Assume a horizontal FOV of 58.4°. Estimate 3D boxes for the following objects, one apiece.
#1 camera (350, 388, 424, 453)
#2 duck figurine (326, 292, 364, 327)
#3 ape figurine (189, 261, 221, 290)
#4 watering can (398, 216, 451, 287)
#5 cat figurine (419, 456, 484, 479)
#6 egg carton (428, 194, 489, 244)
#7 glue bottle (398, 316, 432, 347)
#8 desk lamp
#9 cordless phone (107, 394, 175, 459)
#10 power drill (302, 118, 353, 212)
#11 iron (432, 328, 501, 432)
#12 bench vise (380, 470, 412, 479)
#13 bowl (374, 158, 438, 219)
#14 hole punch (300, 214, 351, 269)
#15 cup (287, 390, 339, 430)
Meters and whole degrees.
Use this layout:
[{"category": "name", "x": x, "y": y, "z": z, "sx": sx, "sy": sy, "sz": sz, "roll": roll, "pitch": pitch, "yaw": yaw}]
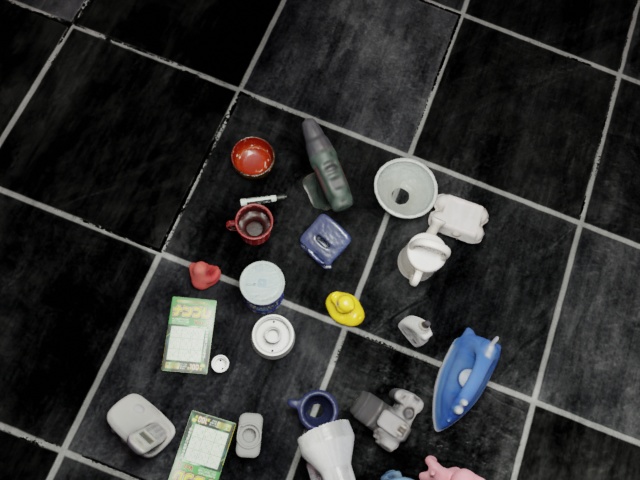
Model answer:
[{"category": "camera", "x": 0.150, "y": 0.399, "z": 1.330, "sx": 0.137, "sy": 0.101, "sz": 0.143, "roll": 34, "pitch": 74, "yaw": 5}, {"category": "duck figurine", "x": 0.065, "y": 0.163, "z": 1.396, "sx": 0.104, "sy": 0.086, "sz": 0.077, "roll": 39, "pitch": 75, "yaw": 6}, {"category": "ape figurine", "x": -0.284, "y": 0.078, "z": 1.385, "sx": 0.078, "sy": 0.092, "sz": 0.076, "roll": 34, "pitch": 74, "yaw": 5}, {"category": "watering can", "x": 0.257, "y": 0.026, "z": 1.396, "sx": 0.101, "sy": 0.194, "sz": 0.173, "roll": 1, "pitch": 74, "yaw": -4}, {"category": "cat figurine", "x": 0.301, "y": 0.543, "z": 1.295, "sx": 0.128, "sy": 0.117, "sz": 0.067, "roll": 20, "pitch": 74, "yaw": 1}, {"category": "egg carton", "x": 0.360, "y": -0.054, "z": 1.493, "sx": 0.150, "sy": 0.069, "sz": 0.107, "roll": 19, "pitch": 74, "yaw": 0}, {"category": "glue bottle", "x": 0.234, "y": 0.210, "z": 1.353, "sx": 0.037, "sy": 0.173, "sz": 0.078, "roll": -36, "pitch": 80, "yaw": -13}, {"category": "desk lamp", "x": 0.032, "y": 0.494, "z": 1.234, "sx": 0.118, "sy": 0.213, "sz": 0.203, "roll": -18, "pitch": 77, "yaw": -9}, {"category": "cordless phone", "x": -0.397, "y": 0.404, "z": 1.235, "sx": 0.147, "sy": 0.185, "sz": 0.094, "roll": 37, "pitch": 75, "yaw": 6}, {"category": "power drill", "x": 0.007, "y": -0.164, "z": 1.419, "sx": 0.076, "sy": 0.208, "sz": 0.229, "roll": -24, "pitch": 78, "yaw": -11}, {"category": "iron", "x": 0.347, "y": 0.335, "z": 1.345, "sx": 0.118, "sy": 0.141, "sz": 0.258, "roll": 29, "pitch": 74, "yaw": 3}, {"category": "bench vise", "x": 0.202, "y": 0.604, "z": 1.216, "sx": 0.121, "sy": 0.219, "sz": 0.207, "roll": -30, "pitch": 79, "yaw": -12}, {"category": "bowl", "x": 0.218, "y": -0.125, "z": 1.497, "sx": 0.167, "sy": 0.074, "sz": 0.167, "roll": 1, "pitch": 74, "yaw": -5}, {"category": "hole punch", "x": 0.013, "y": 0.005, "z": 1.433, "sx": 0.108, "sy": 0.091, "sz": 0.101, "roll": 42, "pitch": 75, "yaw": 7}, {"category": "cup", "x": -0.020, "y": 0.390, "z": 1.320, "sx": 0.117, "sy": 0.095, "sz": 0.092, "roll": 15, "pitch": 74, "yaw": -1}]
